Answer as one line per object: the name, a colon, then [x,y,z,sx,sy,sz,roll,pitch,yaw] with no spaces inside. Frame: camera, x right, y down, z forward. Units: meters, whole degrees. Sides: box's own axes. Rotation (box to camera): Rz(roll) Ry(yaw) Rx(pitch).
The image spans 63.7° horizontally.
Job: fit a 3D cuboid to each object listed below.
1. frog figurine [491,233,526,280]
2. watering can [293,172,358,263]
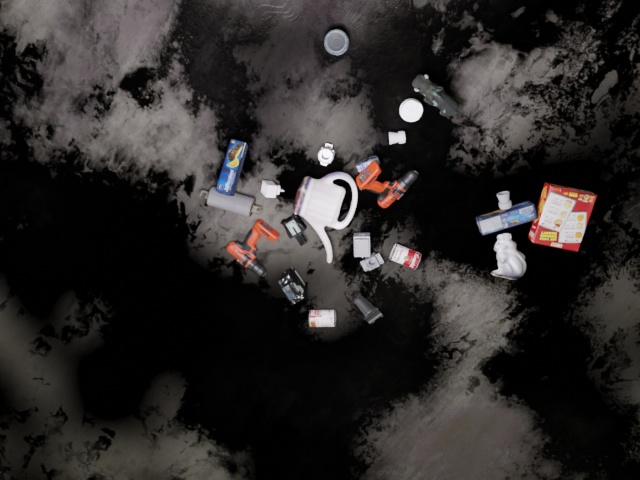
frog figurine: [0.688,0.058,1.860,0.137,0.123,0.158,6,99,-30]
watering can: [0.006,-0.095,1.892,0.224,0.105,0.343,19,106,2]
